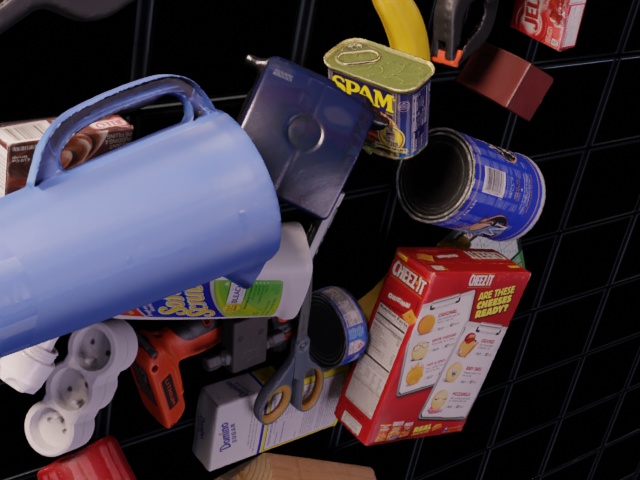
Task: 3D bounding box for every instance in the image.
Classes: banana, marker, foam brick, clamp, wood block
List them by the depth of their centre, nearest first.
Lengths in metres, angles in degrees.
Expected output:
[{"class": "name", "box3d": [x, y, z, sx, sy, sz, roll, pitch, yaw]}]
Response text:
[{"class": "clamp", "box3d": [-0.198, -0.193, 0.768, 0.209, 0.036, 0.165, -5, 122, -42]}, {"class": "banana", "box3d": [0.078, -0.173, 1.041, 0.069, 0.037, 0.198, -27, 134, -29]}, {"class": "clamp", "box3d": [0.162, -0.250, 1.051, 0.120, 0.039, 0.171, 11, 103, -42]}, {"class": "marker", "box3d": [-0.007, 0.001, 1.106, 0.020, 0.020, 0.121, 8, 113, -46]}, {"class": "foam brick", "box3d": [0.195, -0.168, 1.122, 0.051, 0.078, 0.053, 19, 104, -47]}, {"class": "wood block", "box3d": [-0.018, 0.316, 1.256, 0.090, 0.091, 0.205, -33, 147, 26]}]

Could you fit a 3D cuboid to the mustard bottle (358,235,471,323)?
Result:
[{"class": "mustard bottle", "box3d": [0.102, 0.065, 1.225, 0.191, 0.058, 0.096, -43, 137, -8]}]

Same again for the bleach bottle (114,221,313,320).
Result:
[{"class": "bleach bottle", "box3d": [-0.138, 0.036, 0.944, 0.250, 0.068, 0.103, -5, 148, -18]}]

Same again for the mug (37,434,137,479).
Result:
[{"class": "mug", "box3d": [-0.215, 0.239, 1.031, 0.093, 0.081, 0.117, -28, 177, 8]}]

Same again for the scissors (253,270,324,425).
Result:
[{"class": "scissors", "box3d": [-0.035, 0.120, 1.088, 0.096, 0.016, 0.202, -34, 141, -22]}]

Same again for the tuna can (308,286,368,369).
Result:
[{"class": "tuna can", "box3d": [0.012, 0.093, 1.141, 0.033, 0.086, 0.086, -17, 129, -36]}]

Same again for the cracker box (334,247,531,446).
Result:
[{"class": "cracker box", "box3d": [0.122, 0.115, 1.179, 0.163, 0.072, 0.214, 1, 116, -42]}]

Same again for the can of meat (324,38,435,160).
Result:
[{"class": "can of meat", "box3d": [0.055, -0.131, 1.001, 0.057, 0.102, 0.084, -43, 145, -36]}]

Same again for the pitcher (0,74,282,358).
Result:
[{"class": "pitcher", "box3d": [-0.164, -0.013, 0.817, 0.242, 0.149, 0.145, -23, 155, -26]}]

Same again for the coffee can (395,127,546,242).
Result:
[{"class": "coffee can", "box3d": [0.164, -0.058, 1.157, 0.140, 0.103, 0.103, 12, 111, -47]}]

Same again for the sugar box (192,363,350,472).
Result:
[{"class": "sugar box", "box3d": [-0.054, 0.185, 1.182, 0.175, 0.048, 0.093, -11, 126, -33]}]

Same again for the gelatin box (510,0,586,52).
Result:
[{"class": "gelatin box", "box3d": [0.238, -0.250, 1.104, 0.030, 0.073, 0.089, -17, 130, -33]}]

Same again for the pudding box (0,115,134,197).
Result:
[{"class": "pudding box", "box3d": [-0.210, -0.052, 0.862, 0.113, 0.039, 0.090, -12, 128, -36]}]

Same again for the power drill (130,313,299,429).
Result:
[{"class": "power drill", "box3d": [-0.097, 0.106, 1.074, 0.187, 0.057, 0.184, -34, 134, -24]}]
